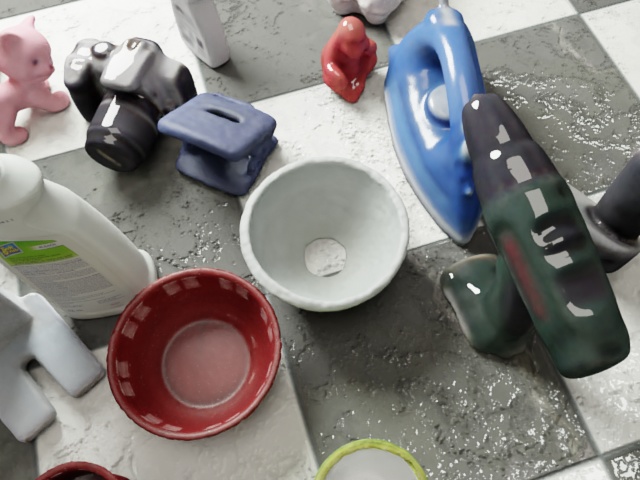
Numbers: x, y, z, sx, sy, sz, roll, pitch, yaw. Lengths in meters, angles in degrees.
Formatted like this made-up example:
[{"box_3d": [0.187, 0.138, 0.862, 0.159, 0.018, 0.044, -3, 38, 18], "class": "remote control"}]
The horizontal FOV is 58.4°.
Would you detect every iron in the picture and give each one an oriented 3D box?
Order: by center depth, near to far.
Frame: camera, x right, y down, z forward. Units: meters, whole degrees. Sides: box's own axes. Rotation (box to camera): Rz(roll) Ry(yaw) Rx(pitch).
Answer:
[{"box_3d": [0.142, -0.138, 0.611, 0.118, 0.141, 0.258, -6, 65, -1], "class": "iron"}]

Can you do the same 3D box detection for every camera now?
[{"box_3d": [-0.230, -0.157, 0.652, 0.143, 0.101, 0.137, 13, 66, 8], "class": "camera"}]

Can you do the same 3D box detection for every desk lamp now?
[{"box_3d": [-0.314, 0.054, 0.493, 0.203, 0.213, 0.118, 39, 72, 18], "class": "desk lamp"}]

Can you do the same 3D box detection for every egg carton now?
[{"box_3d": [0.072, -0.358, 0.757, 0.107, 0.069, 0.150, 19, 67, 10], "class": "egg carton"}]

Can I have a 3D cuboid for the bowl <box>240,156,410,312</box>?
[{"box_3d": [0.005, 0.002, 0.586, 0.167, 0.075, 0.167, 0, 65, 1], "class": "bowl"}]

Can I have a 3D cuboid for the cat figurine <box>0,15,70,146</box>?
[{"box_3d": [-0.354, -0.193, 0.663, 0.067, 0.118, 0.128, 34, 70, 16], "class": "cat figurine"}]

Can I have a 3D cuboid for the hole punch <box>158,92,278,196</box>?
[{"box_3d": [-0.111, -0.121, 0.637, 0.108, 0.091, 0.101, 22, 67, 12], "class": "hole punch"}]

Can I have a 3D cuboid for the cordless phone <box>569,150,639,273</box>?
[{"box_3d": [0.255, -0.049, 0.542, 0.147, 0.185, 0.094, 38, 71, 18], "class": "cordless phone"}]

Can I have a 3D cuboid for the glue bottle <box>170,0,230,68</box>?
[{"box_3d": [-0.150, -0.286, 0.671, 0.037, 0.173, 0.078, -39, 69, -15], "class": "glue bottle"}]

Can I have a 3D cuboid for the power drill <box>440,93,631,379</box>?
[{"box_3d": [0.167, 0.017, 0.501, 0.075, 0.208, 0.229, -20, 66, -7], "class": "power drill"}]

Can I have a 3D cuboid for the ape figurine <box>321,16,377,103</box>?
[{"box_3d": [0.035, -0.224, 0.682, 0.078, 0.092, 0.076, -27, 67, -11], "class": "ape figurine"}]
